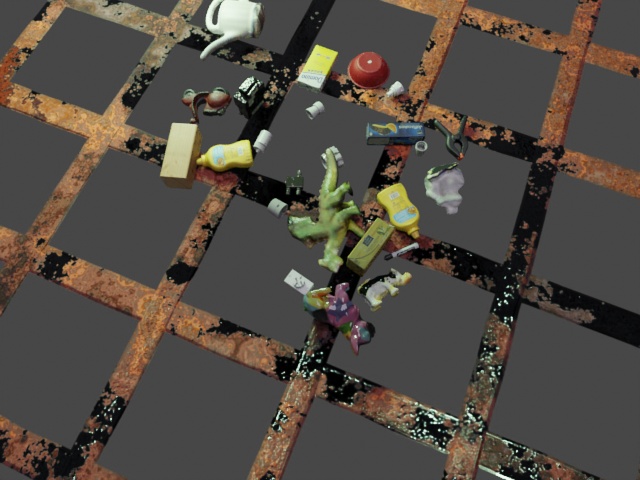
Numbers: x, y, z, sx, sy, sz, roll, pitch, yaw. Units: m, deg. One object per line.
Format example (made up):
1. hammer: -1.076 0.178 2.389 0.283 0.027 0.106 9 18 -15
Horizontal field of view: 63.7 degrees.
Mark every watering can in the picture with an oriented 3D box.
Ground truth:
1. watering can: -0.330 -0.814 1.972 0.224 0.102 0.354 6 68 2

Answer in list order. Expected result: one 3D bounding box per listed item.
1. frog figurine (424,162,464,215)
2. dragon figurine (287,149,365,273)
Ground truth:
1. frog figurine: 0.426 -0.169 1.729 0.138 0.123 0.157 -30 108 -19
2. dragon figurine: 0.005 -0.085 1.686 0.243 0.120 0.416 -22 70 1
